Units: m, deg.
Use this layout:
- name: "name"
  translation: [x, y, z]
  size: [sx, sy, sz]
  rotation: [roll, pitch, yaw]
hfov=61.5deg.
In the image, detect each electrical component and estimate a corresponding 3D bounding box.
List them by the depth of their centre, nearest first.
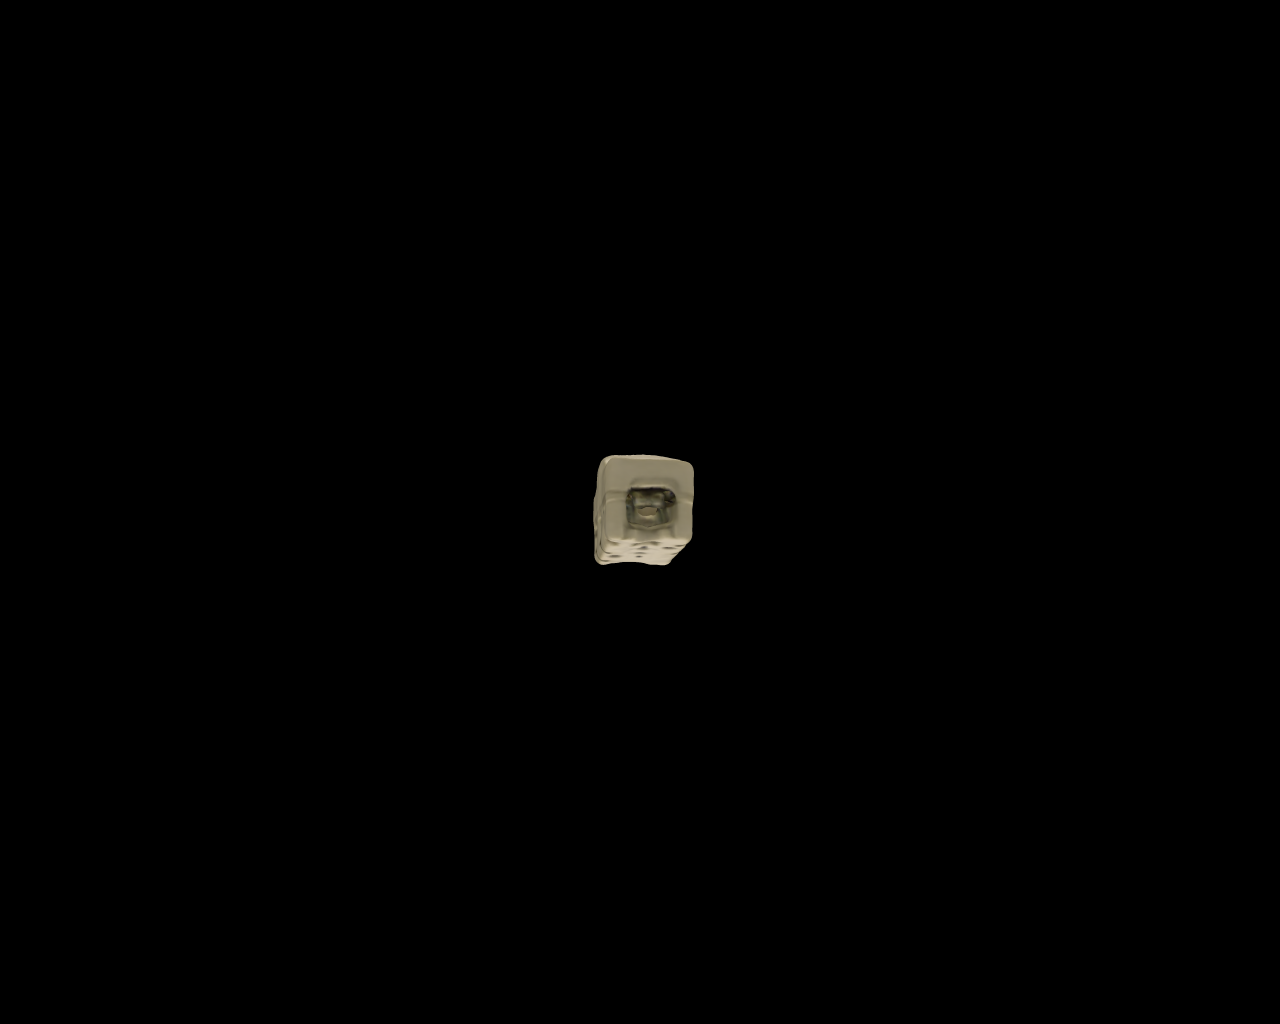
- name: "electrical component"
  translation: [0.001, -0.003, 0.650]
  size: [0.050, 0.056, 0.089]
  rotation: [2, -14, -7]
